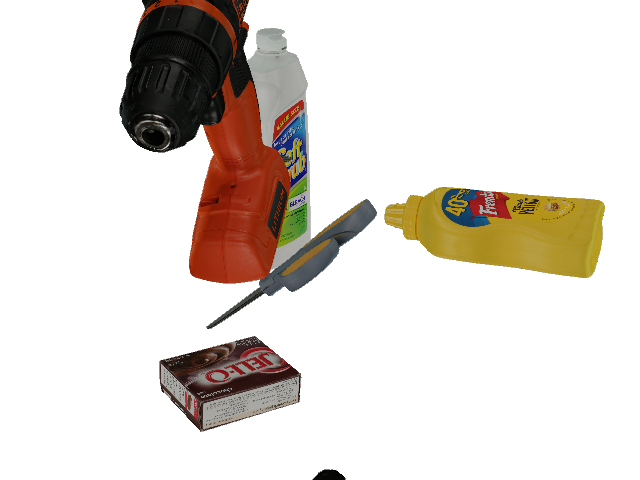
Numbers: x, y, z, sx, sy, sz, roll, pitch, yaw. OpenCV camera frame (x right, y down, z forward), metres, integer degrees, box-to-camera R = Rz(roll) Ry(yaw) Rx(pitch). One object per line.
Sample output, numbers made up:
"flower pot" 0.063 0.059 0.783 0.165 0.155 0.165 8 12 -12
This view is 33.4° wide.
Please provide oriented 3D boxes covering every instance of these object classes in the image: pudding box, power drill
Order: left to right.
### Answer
"power drill" -0.060 -0.064 0.611 0.057 0.188 0.184 3 45 9
"pudding box" -0.089 0.138 1.044 0.113 0.039 0.090 -14 27 -30

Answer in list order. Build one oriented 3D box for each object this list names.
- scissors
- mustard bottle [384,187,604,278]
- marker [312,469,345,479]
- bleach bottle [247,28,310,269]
"scissors" -0.037 0.036 0.806 0.202 0.016 0.096 -38 7 28
"mustard bottle" 0.151 -0.012 0.952 0.192 0.058 0.096 7 29 19
"marker" -0.022 0.135 0.473 0.020 0.020 0.120 0 17 32
"bleach bottle" -0.057 -0.098 1.141 0.068 0.251 0.102 20 32 36
